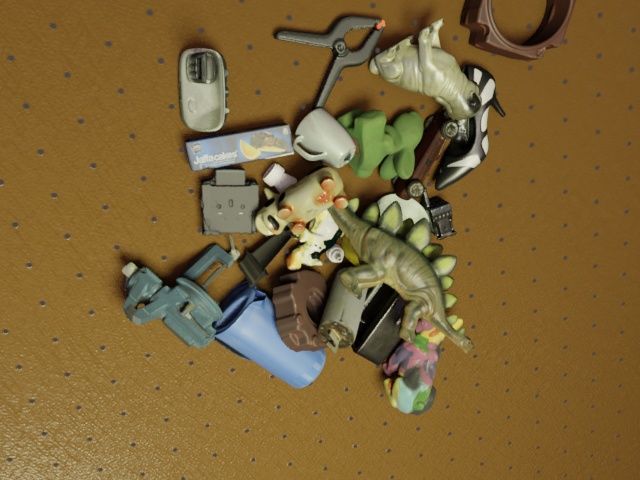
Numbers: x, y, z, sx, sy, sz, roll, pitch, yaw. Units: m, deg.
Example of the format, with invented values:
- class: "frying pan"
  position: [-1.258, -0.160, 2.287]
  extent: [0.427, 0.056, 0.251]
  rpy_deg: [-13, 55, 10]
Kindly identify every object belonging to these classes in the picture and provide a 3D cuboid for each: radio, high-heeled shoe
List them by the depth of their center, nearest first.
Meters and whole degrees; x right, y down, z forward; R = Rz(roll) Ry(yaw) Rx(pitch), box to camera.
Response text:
- class: "high-heeled shoe"
  position: [0.286, -0.233, 1.110]
  extent: [0.145, 0.086, 0.248]
  rpy_deg: [39, 88, -22]
- class: "radio"
  position: [0.151, 0.143, 1.168]
  extent: [0.073, 0.131, 0.229]
  rpy_deg: [33, 97, -19]

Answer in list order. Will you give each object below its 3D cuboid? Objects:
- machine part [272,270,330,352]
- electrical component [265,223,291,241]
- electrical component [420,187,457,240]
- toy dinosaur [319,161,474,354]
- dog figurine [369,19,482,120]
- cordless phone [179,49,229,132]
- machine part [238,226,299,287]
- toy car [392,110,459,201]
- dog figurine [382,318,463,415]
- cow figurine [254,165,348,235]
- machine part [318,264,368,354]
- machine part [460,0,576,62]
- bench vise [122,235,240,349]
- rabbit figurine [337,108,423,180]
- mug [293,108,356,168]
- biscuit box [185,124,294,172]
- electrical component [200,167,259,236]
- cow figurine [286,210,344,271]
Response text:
- class: "machine part"
  position: [-0.024, 0.145, 1.107]
  extent: [0.056, 0.179, 0.179]
  rpy_deg: [-21, 114, 30]
- class: "electrical component"
  position: [-0.096, -0.035, 1.117]
  extent: [0.063, 0.021, 0.093]
  rpy_deg: [-19, 111, -6]
- class: "electrical component"
  position: [0.248, -0.066, 1.158]
  extent: [0.048, 0.075, 0.119]
  rpy_deg: [-19, 107, -6]
- class: "toy dinosaur"
  position: [0.131, 0.036, 1.038]
  extent: [0.471, 0.105, 0.198]
  rpy_deg: [43, 83, 4]
- class: "dog figurine"
  position: [0.204, -0.300, 1.038]
  extent: [0.121, 0.172, 0.190]
  rpy_deg: [-42, 110, -40]
- class: "cordless phone"
  position: [-0.196, -0.259, 0.940]
  extent: [0.089, 0.184, 0.146]
  rpy_deg: [-3, 107, -17]
- class: "machine part"
  position: [-0.105, 0.027, 1.085]
  extent: [0.139, 0.084, 0.039]
  rpy_deg: [-42, 136, 7]
- class: "toy car"
  position: [0.220, -0.172, 1.110]
  extent: [0.053, 0.089, 0.202]
  rpy_deg: [27, 98, -21]
- class: "dog figurine"
  position: [0.235, 0.257, 1.205]
  extent: [0.108, 0.192, 0.219]
  rpy_deg: [22, 116, -12]
- class: "cow figurine"
  position: [-0.044, -0.073, 1.016]
  extent: [0.195, 0.127, 0.085]
  rpy_deg: [-32, 119, 19]
- class: "machine part"
  position: [0.051, 0.136, 1.103]
  extent: [0.079, 0.243, 0.079]
  rpy_deg: [7, 128, 10]
- class: "machine part"
  position: [0.397, -0.469, 1.061]
  extent: [0.201, 0.087, 0.200]
  rpy_deg: [10, 105, -14]
- class: "bench vise"
  position: [-0.261, 0.088, 1.060]
  extent: [0.224, 0.128, 0.240]
  rpy_deg: [37, 62, 10]
- class: "rabbit figurine"
  position: [0.141, -0.197, 1.073]
  extent: [0.170, 0.121, 0.159]
  rpy_deg: [-20, 104, -22]
- class: "mug"
  position: [0.009, -0.186, 1.030]
  extent: [0.109, 0.107, 0.080]
  rpy_deg: [-36, 160, -37]
- class: "biscuit box"
  position: [-0.155, -0.180, 1.037]
  extent: [0.203, 0.063, 0.059]
  rpy_deg: [-12, 108, -9]
- class: "electrical component"
  position: [-0.180, -0.077, 1.067]
  extent: [0.115, 0.058, 0.134]
  rpy_deg: [-3, 108, -14]
- class: "cow figurine"
  position: [-0.003, -0.003, 1.124]
  extent: [0.098, 0.068, 0.167]
  rpy_deg: [24, 98, -23]
